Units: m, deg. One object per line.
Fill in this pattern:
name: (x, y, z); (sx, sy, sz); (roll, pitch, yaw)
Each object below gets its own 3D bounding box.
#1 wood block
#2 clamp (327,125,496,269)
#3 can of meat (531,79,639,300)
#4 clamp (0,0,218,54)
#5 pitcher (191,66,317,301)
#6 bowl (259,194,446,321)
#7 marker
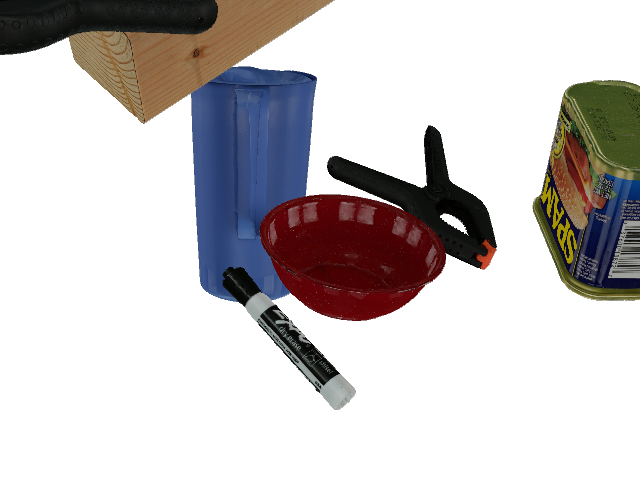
wood block: (-0.079, -0.190, 0.782); (0.205, 0.090, 0.091); (-37, -26, -23)
clamp: (0.116, -0.046, 1.205); (0.164, 0.210, 0.036); (-15, -37, -27)
can of meat: (0.162, -0.030, 0.598); (0.057, 0.084, 0.102); (0, 37, -5)
clamp: (-0.159, -0.144, 0.626); (0.171, 0.039, 0.120); (-11, 31, -28)
pitcher: (-0.075, -0.059, 1.131); (0.145, 0.243, 0.148); (16, 21, 40)
bowl: (0.024, 0.022, 0.924); (0.162, 0.055, 0.162); (7, 30, -4)
marker: (-0.023, 0.062, 0.703); (0.121, 0.020, 0.020); (46, 19, 19)
